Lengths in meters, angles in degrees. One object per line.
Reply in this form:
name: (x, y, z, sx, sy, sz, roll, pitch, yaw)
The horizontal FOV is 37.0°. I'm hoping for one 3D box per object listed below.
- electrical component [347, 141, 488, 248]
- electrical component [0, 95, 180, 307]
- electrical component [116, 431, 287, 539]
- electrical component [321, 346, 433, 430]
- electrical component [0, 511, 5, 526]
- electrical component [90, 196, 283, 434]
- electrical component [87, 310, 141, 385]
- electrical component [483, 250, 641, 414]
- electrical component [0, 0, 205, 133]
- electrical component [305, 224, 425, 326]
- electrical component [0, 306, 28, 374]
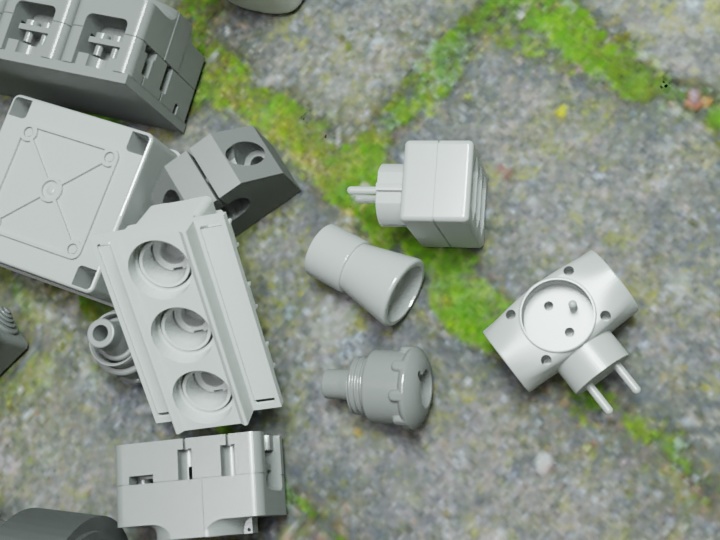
electrical component: (0.032, -0.044, 0.631, 0.077, 0.066, 0.047, 2, 78, 15)
electrical component: (-0.185, -0.044, 0.691, 0.109, 0.056, 0.108, 18, 83, 17)
electrical component: (-0.093, 0.128, 0.632, 0.089, 0.050, 0.055, -8, 76, 12)
electrical component: (0.009, 0.067, 0.624, 0.062, 0.048, 0.048, 1, 78, 21)
electrical component: (-0.288, 0.149, 0.670, 0.121, 0.063, 0.078, 24, 84, 18)
electrical component: (-0.095, 0.024, 0.621, 0.079, 0.063, 0.121, -9, 114, 12)
electrical component: (-0.145, 0.043, 0.658, 0.048, 0.062, 0.048, -3, 77, 13)
electrical component: (0.123, 0.043, 0.600, 0.077, 0.044, 0.079, -38, 72, 4)
electrical component: (-0.188, -0.146, 0.697, 0.150, 0.089, 0.061, 14, 81, 17)
electrical component: (0.000, 0.000, 0.643, 0.065, 0.044, 0.044, 28, 86, 23)
electrical component: (-0.278, 0.045, 0.698, 0.100, 0.048, 0.099, -44, 71, 1)
